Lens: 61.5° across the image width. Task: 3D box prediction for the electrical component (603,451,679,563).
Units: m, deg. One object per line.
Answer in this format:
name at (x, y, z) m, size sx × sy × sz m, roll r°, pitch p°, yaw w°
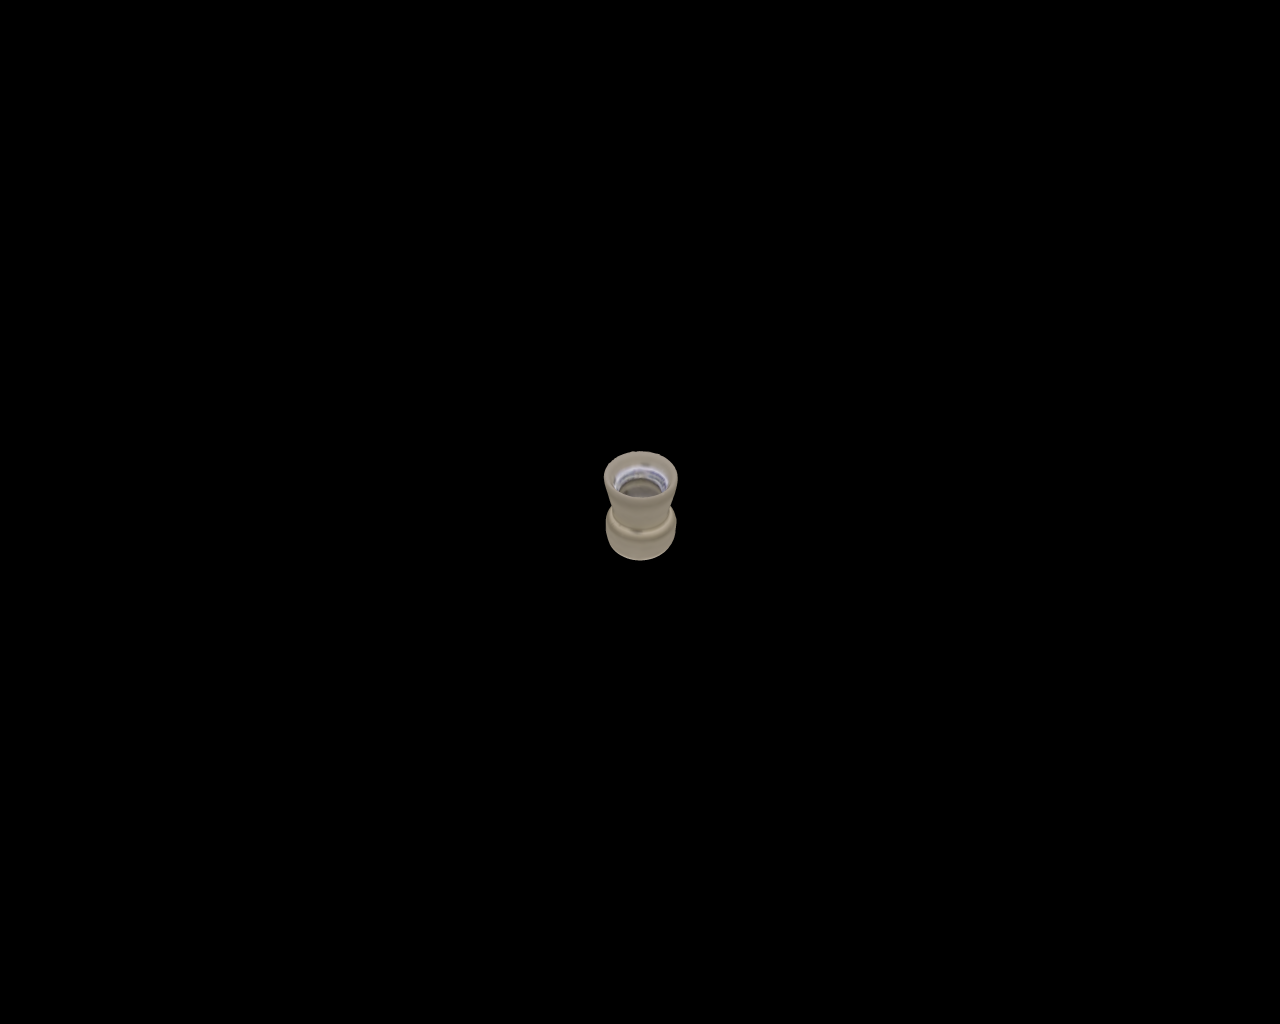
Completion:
electrical component at (0.001, -0.003, 0.650) m, size 0.045 × 0.055 × 0.045 m, roll 0°, pitch 43°, yaw 0°
